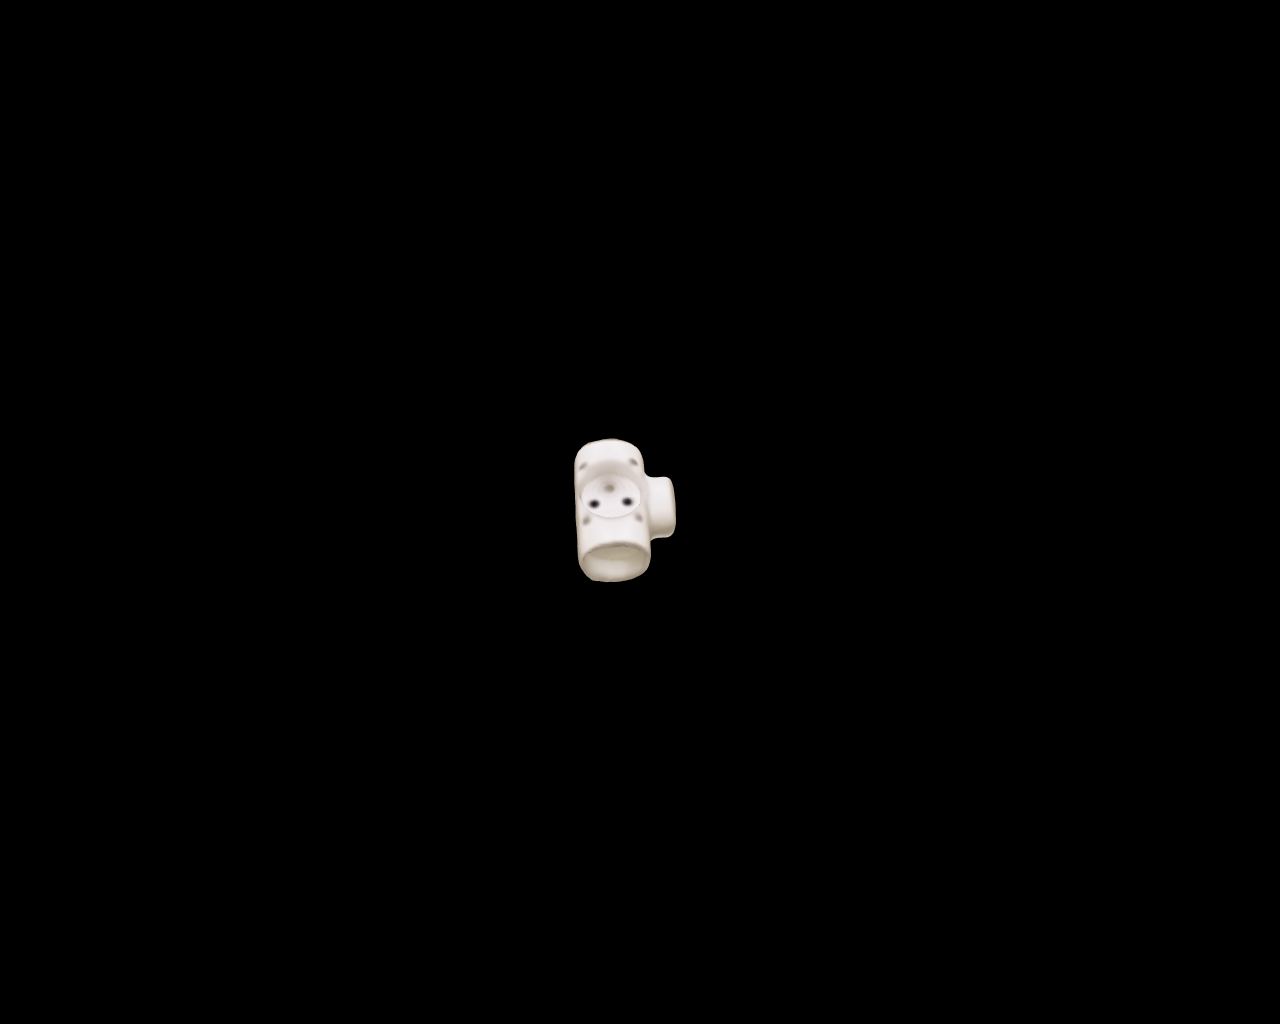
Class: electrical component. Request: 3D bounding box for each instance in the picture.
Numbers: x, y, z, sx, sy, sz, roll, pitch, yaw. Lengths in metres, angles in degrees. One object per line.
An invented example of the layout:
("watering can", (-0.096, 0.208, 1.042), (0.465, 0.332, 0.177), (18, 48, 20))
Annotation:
("electrical component", (0.001, -0.003, 0.650), (0.079, 0.077, 0.044), (-3, -36, -2))
